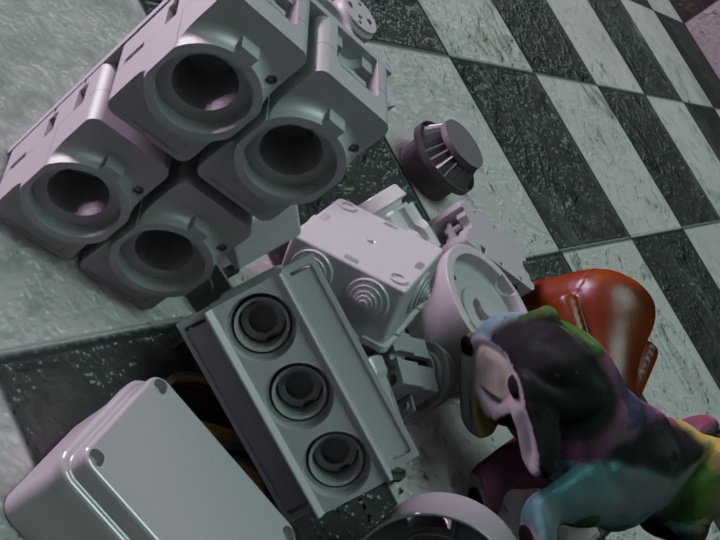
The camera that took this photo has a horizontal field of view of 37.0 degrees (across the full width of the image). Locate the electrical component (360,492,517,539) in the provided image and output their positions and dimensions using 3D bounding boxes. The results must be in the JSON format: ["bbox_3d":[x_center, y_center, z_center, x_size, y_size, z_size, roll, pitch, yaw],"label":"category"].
[{"bbox_3d":[0.042,0.176,0.594,0.099,0.099,0.064,56,23,0],"label":"electrical component"}]

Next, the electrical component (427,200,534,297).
[{"bbox_3d":[0.092,-0.007,0.890,0.089,0.056,0.050,34,36,-34],"label":"electrical component"}]

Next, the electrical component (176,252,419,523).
[{"bbox_3d":[-0.032,0.060,0.574,0.121,0.079,0.063,62,1,-8],"label":"electrical component"}]

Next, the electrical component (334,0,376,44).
[{"bbox_3d":[-0.020,-0.203,0.922,0.045,0.055,0.045,37,34,-31],"label":"electrical component"}]

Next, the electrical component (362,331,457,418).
[{"bbox_3d":[0.033,0.070,0.736,0.055,0.048,0.066,15,48,-40],"label":"electrical component"}]

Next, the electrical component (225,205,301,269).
[{"bbox_3d":[-0.077,-0.037,0.666,0.083,0.047,0.075,48,-21,31],"label":"electrical component"}]

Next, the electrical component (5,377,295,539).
[{"bbox_3d":[-0.092,0.115,0.492,0.113,0.057,0.078,51,29,-9],"label":"electrical component"}]

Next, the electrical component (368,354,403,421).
[{"bbox_3d":[0.004,0.082,0.688,0.040,0.040,0.046,-9,74,-58],"label":"electrical component"}]

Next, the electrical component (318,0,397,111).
[{"bbox_3d":[-0.052,-0.150,0.815,0.105,0.060,0.186,58,29,3],"label":"electrical component"}]

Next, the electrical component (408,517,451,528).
[{"bbox_3d":[0.065,0.195,0.659,0.077,0.043,0.079,33,36,-35],"label":"electrical component"}]

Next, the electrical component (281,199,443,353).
[{"bbox_3d":[0.000,0.000,0.716,0.100,0.048,0.100,27,28,11],"label":"electrical component"}]

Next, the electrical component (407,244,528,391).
[{"bbox_3d":[0.078,0.042,0.815,0.108,0.060,0.108,37,35,-31],"label":"electrical component"}]

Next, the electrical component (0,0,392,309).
[{"bbox_3d":[-0.087,-0.063,0.545,0.105,0.186,0.060,37,34,-31],"label":"electrical component"}]

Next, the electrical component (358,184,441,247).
[{"bbox_3d":[0.019,-0.027,0.801,0.057,0.058,0.078,59,29,-2],"label":"electrical component"}]
